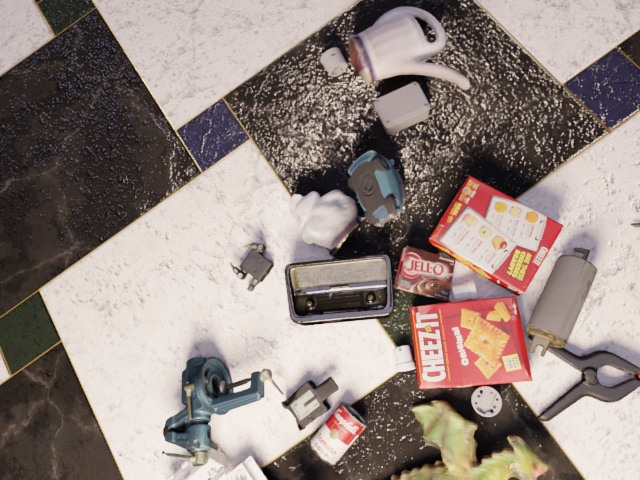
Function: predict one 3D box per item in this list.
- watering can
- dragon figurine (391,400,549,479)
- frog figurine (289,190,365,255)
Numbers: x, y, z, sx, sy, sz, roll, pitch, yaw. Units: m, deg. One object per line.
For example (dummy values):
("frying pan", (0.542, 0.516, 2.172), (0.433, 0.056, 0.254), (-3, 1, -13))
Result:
("watering can", (0.189, -0.426, 1.184), (0.224, 0.102, 0.356), (-21, 52, 6))
("dragon figurine", (0.213, 0.433, 0.981), (0.409, 0.120, 0.248), (-4, 56, 24))
("frog figurine", (0.003, -0.057, 1.136), (0.160, 0.123, 0.136), (39, 105, 6))
